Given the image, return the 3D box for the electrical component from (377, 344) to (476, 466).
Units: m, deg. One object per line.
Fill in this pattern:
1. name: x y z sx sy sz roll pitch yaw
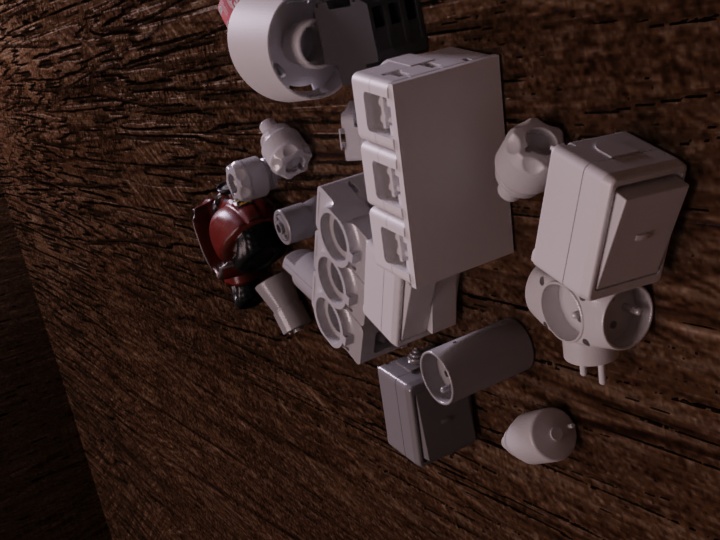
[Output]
1. electrical component: 0.059 0.112 0.930 0.061 0.062 0.096 28 132 55

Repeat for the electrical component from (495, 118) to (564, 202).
1. electrical component: 0.110 -0.069 0.719 0.043 0.043 0.062 61 155 19

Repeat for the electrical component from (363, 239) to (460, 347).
1. electrical component: 0.044 0.018 0.893 0.061 0.062 0.096 46 146 41

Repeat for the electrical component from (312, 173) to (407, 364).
1. electrical component: 0.000 0.000 0.968 0.089 0.062 0.150 49 148 38

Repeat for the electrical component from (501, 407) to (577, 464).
1. electrical component: 0.132 0.128 0.821 0.040 0.040 0.078 68 155 5

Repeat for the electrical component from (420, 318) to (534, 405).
1. electrical component: 0.083 0.074 0.837 0.043 0.077 0.079 68 155 5

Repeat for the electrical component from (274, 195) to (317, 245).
1. electrical component: -0.049 -0.049 1.026 0.044 0.065 0.044 44 144 44

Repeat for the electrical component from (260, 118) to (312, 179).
1. electrical component: -0.078 -0.123 1.057 0.062 0.043 0.043 55 151 31

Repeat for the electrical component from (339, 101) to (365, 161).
1. electrical component: 0.019 -0.110 0.833 0.081 0.064 0.042 -67 -26 -62

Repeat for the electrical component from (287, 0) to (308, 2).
1. electrical component: -0.065 -0.233 0.950 0.055 0.045 0.045 37 139 50

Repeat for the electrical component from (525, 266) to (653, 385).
1. electrical component: 0.151 0.038 0.711 0.077 0.044 0.079 25 129 57

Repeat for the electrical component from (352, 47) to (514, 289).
1. electrical component: 0.052 -0.076 0.775 0.062 0.089 0.150 30 134 54

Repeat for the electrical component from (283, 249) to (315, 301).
1. electrical component: -0.045 0.005 1.084 0.081 0.043 0.043 40 142 46

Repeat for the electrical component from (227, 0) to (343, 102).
1. electrical component: -0.053 -0.189 0.896 0.064 0.099 0.099 16 122 53

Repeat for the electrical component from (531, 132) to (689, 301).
1. electrical component: 0.149 -0.025 0.640 0.061 0.062 0.096 41 136 46

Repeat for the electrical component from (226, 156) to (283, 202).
1. electrical component: -0.103 -0.096 1.105 0.043 0.062 0.043 44 144 44

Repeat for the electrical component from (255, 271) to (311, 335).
1. electrical component: -0.082 0.038 1.187 0.065 0.044 0.044 62 154 5
